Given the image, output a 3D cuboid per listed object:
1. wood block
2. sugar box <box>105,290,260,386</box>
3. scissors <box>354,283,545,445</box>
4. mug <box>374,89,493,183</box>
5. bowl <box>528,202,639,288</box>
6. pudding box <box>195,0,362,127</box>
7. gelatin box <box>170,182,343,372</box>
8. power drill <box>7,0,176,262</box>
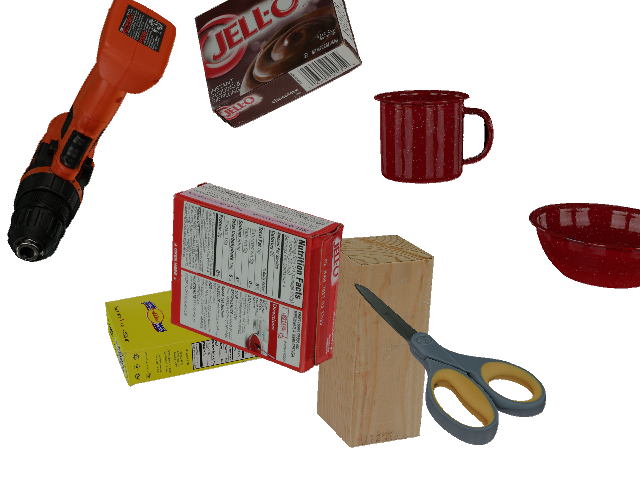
[{"bbox_3d":[0.058,0.107,1.158,0.090,0.206,0.091,-5,18,-23],"label":"wood block"},{"bbox_3d":[-0.110,0.081,1.024,0.176,0.048,0.093,-13,33,-16],"label":"sugar box"},{"bbox_3d":[0.099,0.083,0.809,0.096,0.016,0.202,-5,31,-14],"label":"scissors"},{"bbox_3d":[0.112,-0.103,1.054,0.117,0.081,0.093,1,15,10],"label":"mug"},{"bbox_3d":[0.290,0.008,1.082,0.162,0.055,0.162,2,17,-1],"label":"bowl"},{"bbox_3d":[-0.033,-0.146,0.784,0.114,0.090,0.039,-23,-30,17],"label":"pudding box"},{"bbox_3d":[-0.033,0.017,0.536,0.089,0.073,0.030,17,25,30],"label":"gelatin box"},{"bbox_3d":[-0.189,-0.091,0.862,0.057,0.188,0.184,28,33,-21],"label":"power drill"}]
